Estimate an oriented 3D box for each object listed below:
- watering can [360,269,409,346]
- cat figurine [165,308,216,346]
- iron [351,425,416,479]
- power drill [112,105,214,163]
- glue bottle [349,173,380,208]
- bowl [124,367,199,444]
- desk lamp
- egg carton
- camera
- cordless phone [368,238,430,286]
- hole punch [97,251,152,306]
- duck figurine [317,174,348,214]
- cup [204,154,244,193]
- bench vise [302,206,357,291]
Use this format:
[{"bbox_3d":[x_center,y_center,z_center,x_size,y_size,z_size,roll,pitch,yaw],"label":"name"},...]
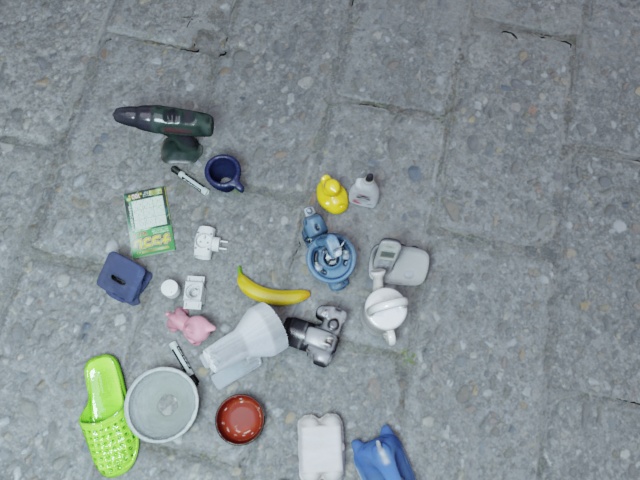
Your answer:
[{"bbox_3d":[0.148,0.155,1.331,0.101,0.194,0.172,-32,77,-10],"label":"watering can"},{"bbox_3d":[-0.305,0.201,1.342,0.127,0.118,0.067,27,74,6],"label":"cat figurine"},{"bbox_3d":[0.166,0.543,1.244,0.119,0.141,0.258,-24,76,-8],"label":"iron"},{"bbox_3d":[-0.375,-0.267,1.432,0.229,0.208,0.075,-1,73,-2],"label":"power drill"},{"bbox_3d":[0.115,-0.129,1.426,0.078,0.173,0.037,11,73,2],"label":"glue bottle"},{"bbox_3d":[-0.354,0.377,1.310,0.167,0.075,0.167,1,73,-2],"label":"bowl"},{"bbox_3d":[-0.174,0.243,1.284,0.203,0.213,0.118,-32,77,-10],"label":"desk lamp"},{"bbox_3d":[0.003,0.472,1.297,0.107,0.069,0.150,-3,73,-3],"label":"egg carton"},{"bbox_3d":[-0.018,0.215,1.357,0.136,0.101,0.143,18,74,4],"label":"camera"},{"bbox_3d":[0.194,0.045,1.370,0.147,0.185,0.094,4,73,0],"label":"cordless phone"},{"bbox_3d":[-0.474,0.095,1.382,0.108,0.091,0.101,28,74,6],"label":"hole punch"},{"bbox_3d":[0.033,-0.121,1.466,0.077,0.086,0.104,-30,76,-10],"label":"duck figurine"},{"bbox_3d":[-0.233,-0.152,1.462,0.117,0.095,0.092,42,76,10],"label":"cup"},{"bbox_3d":[0.003,0.012,1.356,0.121,0.220,0.207,-40,78,-12],"label":"bench vise"}]
